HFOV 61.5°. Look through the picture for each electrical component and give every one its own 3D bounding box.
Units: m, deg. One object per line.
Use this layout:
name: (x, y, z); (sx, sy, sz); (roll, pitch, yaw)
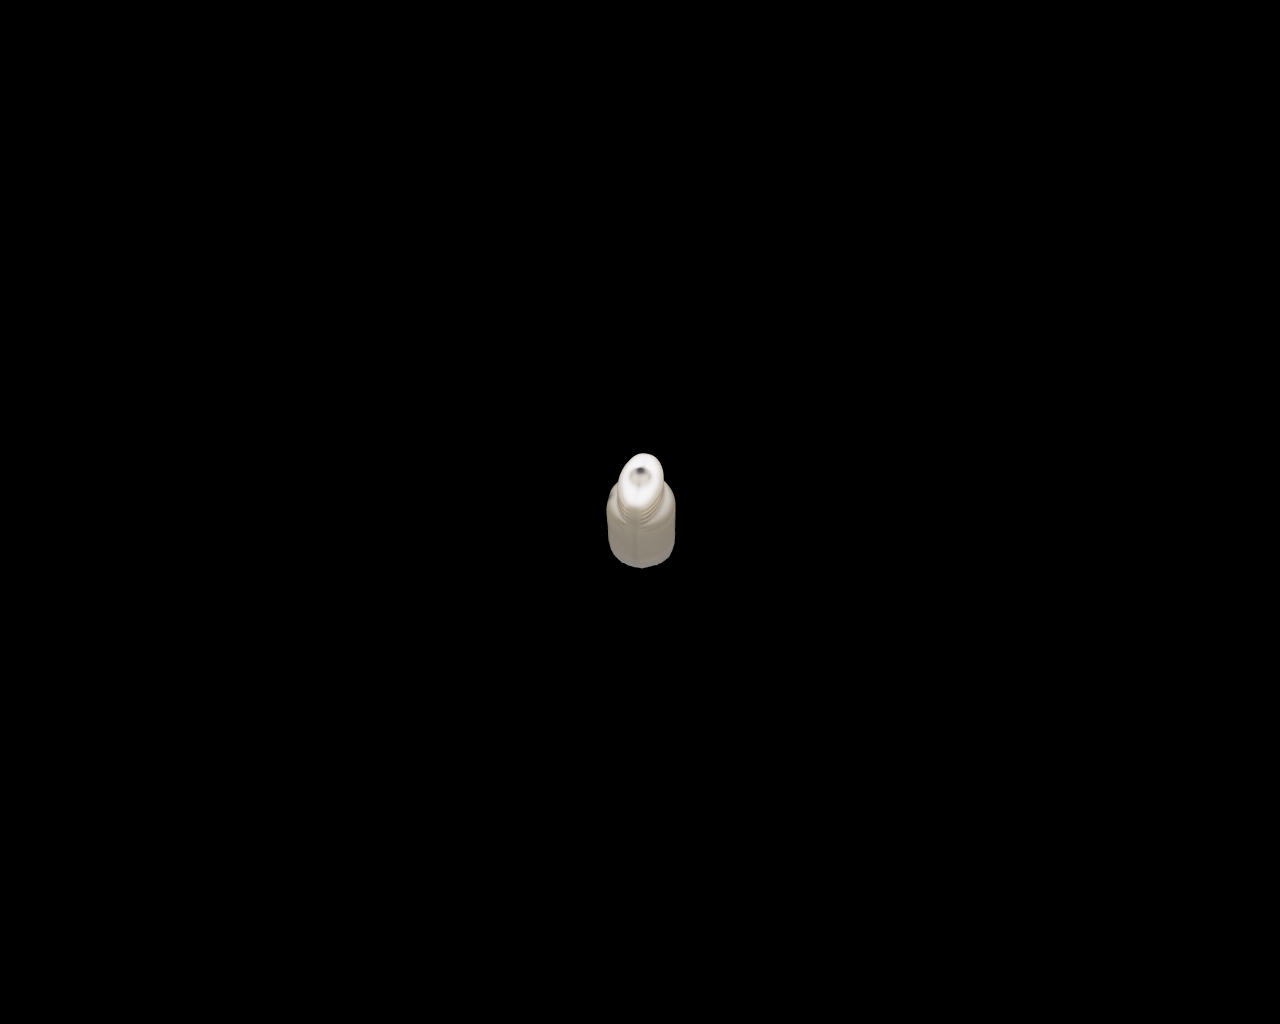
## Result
electrical component: (0.001, -0.003, 0.650); (0.043, 0.043, 0.080); (0, -34, 0)
